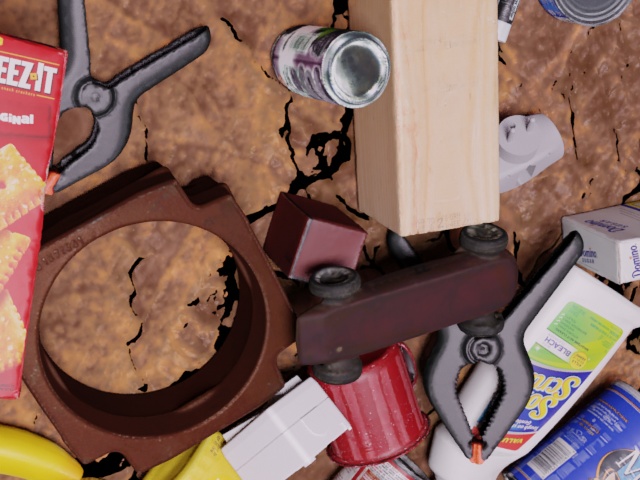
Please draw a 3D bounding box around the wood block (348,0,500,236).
[{"bbox_3d":[0.082,-0.118,0.837,0.090,0.091,0.206,-9,108,-18],"label":"wood block"}]

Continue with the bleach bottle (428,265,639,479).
[{"bbox_3d":[0.182,0.142,0.965,0.102,0.068,0.251,31,96,-18],"label":"bleach bottle"}]

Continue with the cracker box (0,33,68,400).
[{"bbox_3d":[-0.226,-0.012,0.688,0.072,0.164,0.214,10,83,-27],"label":"cracker box"}]

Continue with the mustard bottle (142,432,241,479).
[{"bbox_3d":[-0.070,0.253,0.909,0.096,0.058,0.191,-50,118,-24],"label":"mustard bottle"}]

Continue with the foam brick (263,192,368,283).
[{"bbox_3d":[-0.006,0.001,0.849,0.051,0.078,0.053,14,103,-23],"label":"foam brick"}]

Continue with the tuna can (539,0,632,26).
[{"bbox_3d":[0.221,-0.222,0.885,0.086,0.034,0.086,-5,107,-18],"label":"tuna can"}]

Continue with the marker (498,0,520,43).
[{"bbox_3d":[0.164,-0.222,0.873,0.020,0.020,0.121,15,100,-23],"label":"marker"}]

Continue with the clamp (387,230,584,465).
[{"bbox_3d":[0.146,0.085,0.908,0.164,0.036,0.210,-5,95,3],"label":"clamp"}]

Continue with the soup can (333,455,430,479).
[{"bbox_3d":[0.040,0.230,0.938,0.068,0.069,0.102,40,91,-25],"label":"soup can"}]

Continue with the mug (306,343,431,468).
[{"bbox_3d":[0.045,0.127,0.905,0.117,0.093,0.081,-34,112,-41],"label":"mug"}]

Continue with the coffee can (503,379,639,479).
[{"bbox_3d":[0.256,0.213,0.990,0.140,0.103,0.102,-38,114,-5],"label":"coffee can"}]

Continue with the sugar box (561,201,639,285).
[{"bbox_3d":[0.315,-0.007,0.951,0.176,0.093,0.048,-14,109,-14],"label":"sugar box"}]

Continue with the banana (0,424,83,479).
[{"bbox_3d":[-0.285,0.172,0.825,0.197,0.037,0.070,-6,115,-18],"label":"banana"}]

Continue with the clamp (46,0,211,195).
[{"bbox_3d":[-0.156,-0.109,0.785,0.120,0.039,0.171,18,103,-17],"label":"clamp"}]
